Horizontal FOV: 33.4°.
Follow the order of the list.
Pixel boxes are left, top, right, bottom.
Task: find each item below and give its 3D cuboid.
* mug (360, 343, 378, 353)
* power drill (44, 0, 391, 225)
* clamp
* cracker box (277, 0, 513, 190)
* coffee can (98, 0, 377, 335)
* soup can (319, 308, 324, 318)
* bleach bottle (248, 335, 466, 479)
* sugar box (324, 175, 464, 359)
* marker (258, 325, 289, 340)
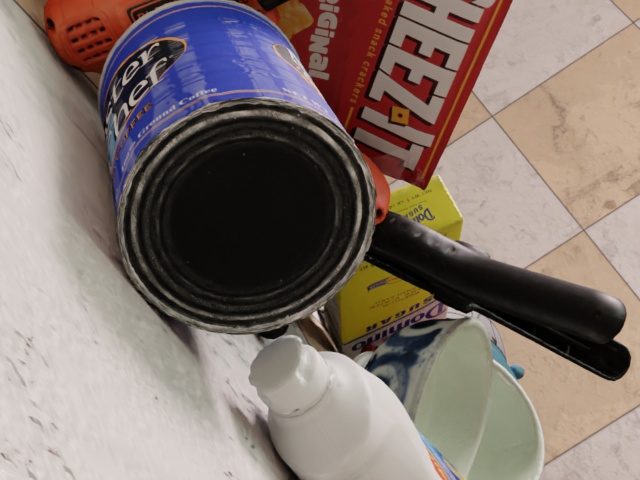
[{"bbox_3d":[0.076,0.116,0.805,0.117,0.093,0.081,35,6,-17],"label":"mug"},{"bbox_3d":[-0.027,-0.084,0.572,0.057,0.184,0.187,-87,156,-54],"label":"power drill"},{"bbox_3d":[0.092,0.027,0.635,0.210,0.036,0.164,24,-8,28],"label":"clamp"},{"bbox_3d":[-0.007,-0.138,0.613,0.213,0.164,0.072,20,42,0],"label":"cracker box"},{"bbox_3d":[-0.042,-0.038,0.470,0.102,0.103,0.140,54,5,-30],"label":"coffee can"},{"bbox_3d":[0.053,0.079,0.899,0.102,0.068,0.068,55,5,-12],"label":"soup can"},{"bbox_3d":[0.051,0.137,0.498,0.250,0.068,0.103,51,6,-32],"label":"bleach bottle"},{"bbox_3d":[0.049,0.027,0.772,0.176,0.093,0.048,82,-15,-61],"label":"sugar box"},{"bbox_3d":[-0.038,0.021,0.628,0.020,0.020,0.121,54,5,-30],"label":"marker"}]
